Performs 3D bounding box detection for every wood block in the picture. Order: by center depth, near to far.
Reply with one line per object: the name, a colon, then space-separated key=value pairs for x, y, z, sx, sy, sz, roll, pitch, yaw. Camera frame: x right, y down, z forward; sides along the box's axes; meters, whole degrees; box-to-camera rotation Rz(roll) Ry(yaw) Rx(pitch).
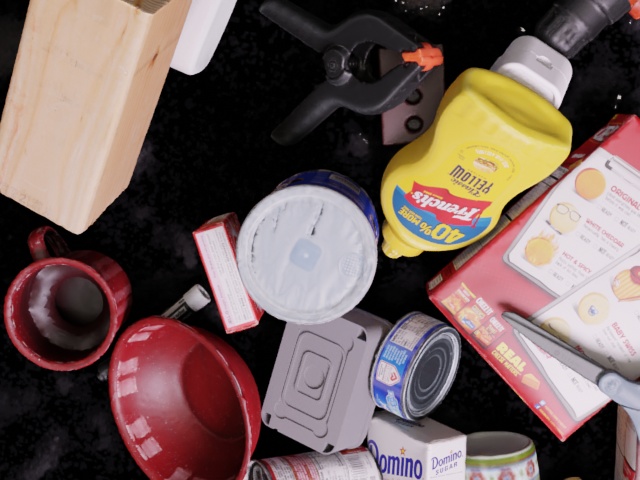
wood block: x=-0.176 y=-0.120 z=0.814 sx=0.090 sy=0.090 sz=0.206 roll=29 pitch=126 yaw=2

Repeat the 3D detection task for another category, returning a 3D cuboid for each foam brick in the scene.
foam brick: x=0.074 y=-0.116 z=0.857 sx=0.053 sy=0.051 sz=0.078 roll=-4 pitch=99 yaw=5

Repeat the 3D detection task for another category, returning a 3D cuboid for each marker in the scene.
marker: x=-0.145 y=0.082 z=0.920 sx=0.121 sy=0.020 sz=0.020 roll=-39 pitch=94 yaw=9

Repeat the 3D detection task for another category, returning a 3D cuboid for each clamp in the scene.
clamp: x=0.015 y=-0.145 z=0.830 sx=0.172 sy=0.039 sz=0.120 roll=-10 pitch=99 yaw=40

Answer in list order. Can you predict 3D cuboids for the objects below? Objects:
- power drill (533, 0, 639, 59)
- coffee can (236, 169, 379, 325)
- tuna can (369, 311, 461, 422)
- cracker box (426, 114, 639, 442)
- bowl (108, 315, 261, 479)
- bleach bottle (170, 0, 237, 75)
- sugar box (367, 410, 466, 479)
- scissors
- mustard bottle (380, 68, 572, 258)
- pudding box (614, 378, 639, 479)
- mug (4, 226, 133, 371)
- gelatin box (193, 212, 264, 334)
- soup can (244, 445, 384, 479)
power drill: x=0.285 y=-0.164 z=0.831 sx=0.187 sy=0.057 sz=0.184 roll=43 pitch=99 yaw=-3
coffee can: x=-0.005 y=0.001 z=0.836 sx=0.103 sy=0.140 sz=0.103 roll=1 pitch=99 yaw=4
tuna can: x=0.079 y=0.104 z=0.871 sx=0.034 sy=0.085 sz=0.086 roll=22 pitch=101 yaw=34
cracker box: x=0.217 y=0.029 z=0.859 sx=0.214 sy=0.072 sz=0.164 roll=-43 pitch=95 yaw=8
bowl: x=-0.102 y=0.134 z=0.886 sx=0.162 sy=0.055 sz=0.162 roll=12 pitch=109 yaw=36
bleach bottle: x=-0.191 y=-0.229 z=0.854 sx=0.251 sy=0.068 sz=0.103 roll=27 pitch=106 yaw=2
sugar box: x=0.077 y=0.236 z=0.888 sx=0.048 sy=0.093 sz=0.176 roll=-7 pitch=100 yaw=-29
scissors: x=0.239 y=0.101 z=0.804 sx=0.096 sy=0.016 sz=0.202 roll=-42 pitch=89 yaw=15
mustard bottle: x=0.102 y=-0.044 z=0.828 sx=0.096 sy=0.058 sz=0.192 roll=26 pitch=138 yaw=-12
pudding box: x=0.266 y=0.165 z=0.866 sx=0.039 sy=0.090 sz=0.113 roll=2 pitch=100 yaw=6
mug: x=-0.209 y=0.043 z=0.887 sx=0.093 sy=0.081 sz=0.117 roll=-25 pitch=96 yaw=7
gelatin box: x=-0.072 y=0.025 z=0.878 sx=0.030 sy=0.073 sz=0.089 roll=-18 pitch=96 yaw=6
soup can: x=-0.006 y=0.209 z=0.883 sx=0.102 sy=0.069 sz=0.068 roll=-3 pitch=100 yaw=-27
